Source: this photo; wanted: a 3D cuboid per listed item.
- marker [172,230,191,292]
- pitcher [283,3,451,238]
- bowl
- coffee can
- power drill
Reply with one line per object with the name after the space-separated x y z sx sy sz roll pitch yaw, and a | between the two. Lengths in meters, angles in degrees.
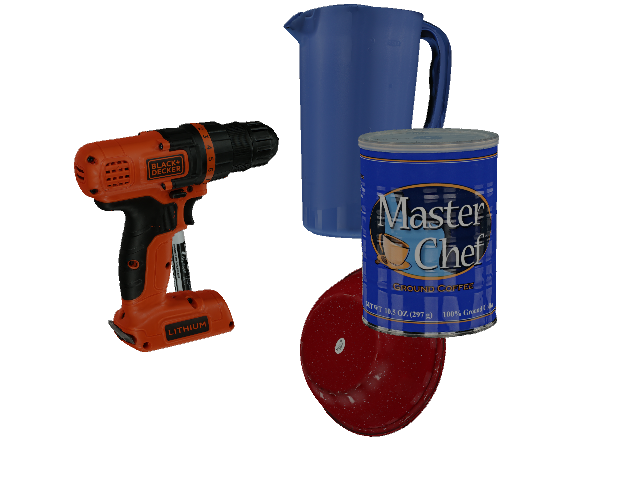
-0.156 0.018 1.178 0.020 0.121 0.020 -4 23 1 | marker
0.049 -0.128 1.144 0.149 0.243 0.144 5 8 24 | pitcher
0.034 0.097 0.977 0.162 0.162 0.055 0 -10 42 | bowl
0.080 -0.009 0.794 0.103 0.140 0.103 -1 11 0 | coffee can
-0.117 -0.008 0.923 0.184 0.188 0.057 -12 21 -29 | power drill
